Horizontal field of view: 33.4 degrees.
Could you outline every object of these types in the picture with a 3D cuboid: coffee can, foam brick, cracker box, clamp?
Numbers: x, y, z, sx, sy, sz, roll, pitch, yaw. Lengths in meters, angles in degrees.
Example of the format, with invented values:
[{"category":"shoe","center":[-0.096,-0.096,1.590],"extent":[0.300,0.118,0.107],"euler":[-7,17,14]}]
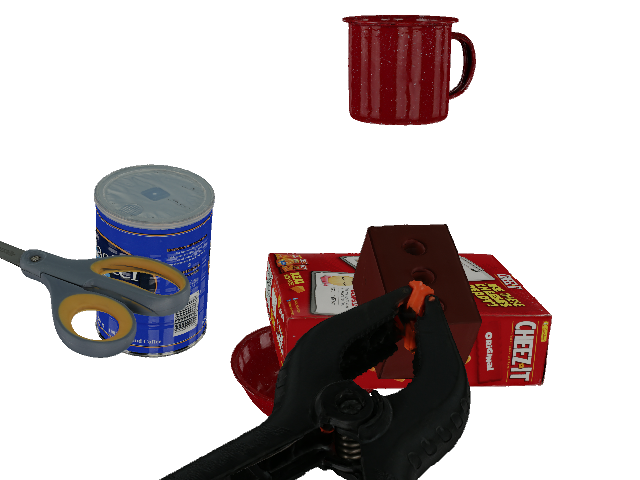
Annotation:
[{"category":"coffee can","center":[-0.149,0.018,0.949],"extent":[0.102,0.140,0.103],"euler":[5,31,-3]},{"category":"foam brick","center":[0.055,0.036,0.631],"extent":[0.053,0.078,0.051],"euler":[-1,-42,-16]},{"category":"cracker box","center":[0.066,0.066,0.911],"extent":[0.213,0.072,0.164],"euler":[1,17,-9]},{"category":"clamp","center":[0.018,0.083,0.412],"extent":[0.120,0.039,0.171],"euler":[28,50,20]}]

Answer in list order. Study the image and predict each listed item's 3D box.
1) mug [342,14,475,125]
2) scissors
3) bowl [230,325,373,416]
[{"category":"mug","center":[0.074,-0.140,0.868],"extent":[0.117,0.081,0.093],"euler":[-8,17,-26]},{"category":"scissors","center":[-0.185,0.029,0.687],"extent":[0.202,0.016,0.096],"euler":[8,38,11]},{"category":"bowl","center":[-0.016,0.153,1.150],"extent":[0.162,0.055,0.162],"euler":[3,28,-2]}]
